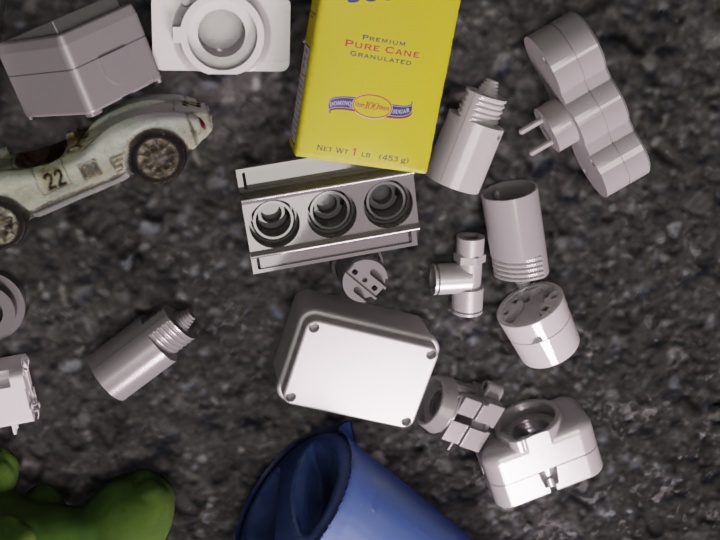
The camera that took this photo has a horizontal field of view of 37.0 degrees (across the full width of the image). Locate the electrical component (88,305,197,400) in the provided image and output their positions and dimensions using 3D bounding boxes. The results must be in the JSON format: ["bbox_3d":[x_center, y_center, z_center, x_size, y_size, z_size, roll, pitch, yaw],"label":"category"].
[{"bbox_3d":[-0.158,0.057,0.806,0.081,0.043,0.043,-37,113,5],"label":"electrical component"}]

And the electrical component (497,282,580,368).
[{"bbox_3d":[0.143,0.045,0.852,0.055,0.055,0.047,-29,117,1],"label":"electrical component"}]

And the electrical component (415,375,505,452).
[{"bbox_3d":[0.078,0.113,0.871,0.055,0.048,0.066,22,106,-25],"label":"electrical component"}]

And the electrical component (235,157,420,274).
[{"bbox_3d":[-0.025,-0.049,0.778,0.121,0.063,0.078,-10,113,-6],"label":"electrical component"}]

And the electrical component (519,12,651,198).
[{"bbox_3d":[0.153,-0.112,0.793,0.074,0.052,0.138,-30,113,2],"label":"electrical component"}]

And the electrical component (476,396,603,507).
[{"bbox_3d":[0.146,0.147,0.891,0.095,0.053,0.059,-21,113,-2],"label":"electrical component"}]

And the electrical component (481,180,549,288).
[{"bbox_3d":[0.120,-0.024,0.826,0.043,0.043,0.081,-14,113,-5],"label":"electrical component"}]

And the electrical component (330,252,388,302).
[{"bbox_3d":[0.000,0.000,0.811,0.040,0.046,0.040,-4,112,-9],"label":"electrical component"}]

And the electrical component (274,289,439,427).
[{"bbox_3d":[-0.004,0.069,0.832,0.113,0.057,0.078,14,108,-15],"label":"electrical component"}]

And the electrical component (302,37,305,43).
[{"bbox_3d":[0.014,-0.161,0.749,0.089,0.050,0.055,-36,112,4],"label":"electrical component"}]

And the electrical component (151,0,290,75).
[{"bbox_3d":[-0.092,-0.209,0.704,0.089,0.061,0.150,-1,111,-10],"label":"electrical component"}]

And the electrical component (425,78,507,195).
[{"bbox_3d":[0.082,-0.101,0.788,0.043,0.043,0.081,16,108,-16],"label":"electrical component"}]

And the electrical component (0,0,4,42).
[{"bbox_3d":[-0.264,-0.142,0.701,0.050,0.055,0.089,9,109,-14],"label":"electrical component"}]

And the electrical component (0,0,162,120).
[{"bbox_3d":[-0.188,-0.138,0.700,0.062,0.096,0.061,-38,120,-38],"label":"electrical component"}]

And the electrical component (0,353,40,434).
[{"bbox_3d":[-0.275,0.092,0.799,0.064,0.042,0.081,-11,113,-10],"label":"electrical component"}]
